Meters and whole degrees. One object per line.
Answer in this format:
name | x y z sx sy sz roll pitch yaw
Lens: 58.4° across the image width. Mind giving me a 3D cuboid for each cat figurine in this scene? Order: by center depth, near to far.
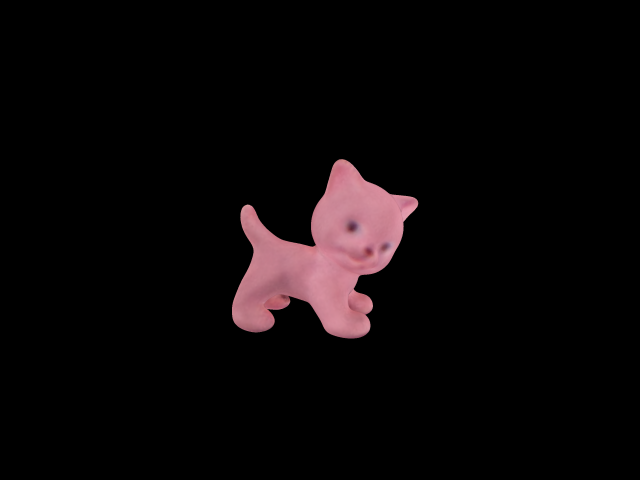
cat figurine | 0.004 0.001 0.400 0.127 0.118 0.067 2 14 7
